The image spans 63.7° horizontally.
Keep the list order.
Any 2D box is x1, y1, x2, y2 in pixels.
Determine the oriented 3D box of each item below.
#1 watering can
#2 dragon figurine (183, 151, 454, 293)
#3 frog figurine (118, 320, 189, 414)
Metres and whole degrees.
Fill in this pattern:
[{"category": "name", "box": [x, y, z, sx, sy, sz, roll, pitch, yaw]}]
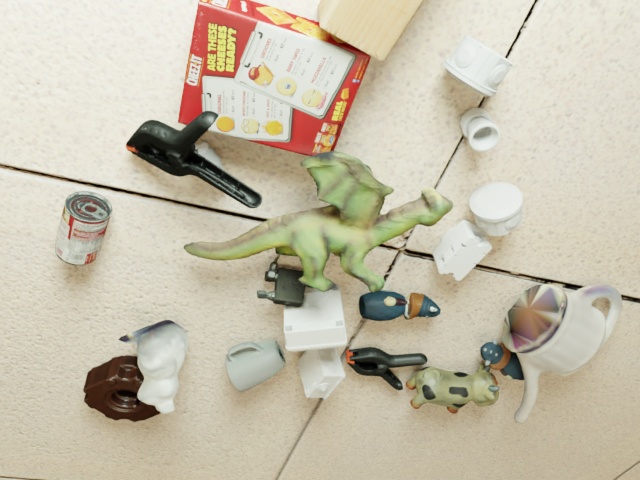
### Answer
[{"category": "watering can", "box": [0.448, 0.218, 1.018, 0.222, 0.344, 0.106, 28, 14, -25]}, {"category": "dragon figurine", "box": [0.002, -0.039, 0.775, 0.410, 0.237, 0.125, 3, 42, -10]}, {"category": "frog figurine", "box": [-0.290, 0.236, 0.957, 0.124, 0.160, 0.135, -23, -9, -23]}]
